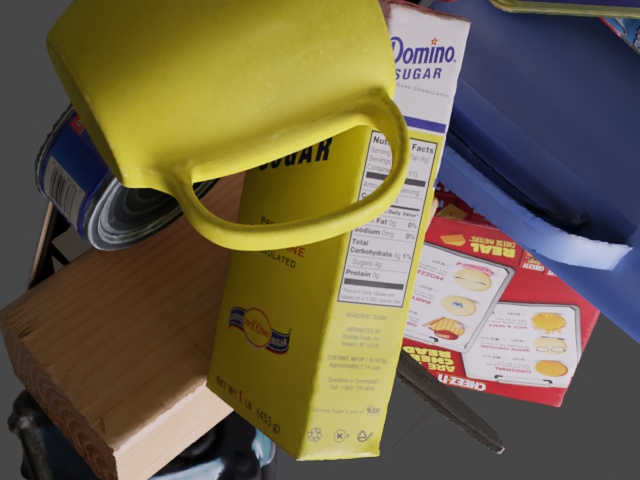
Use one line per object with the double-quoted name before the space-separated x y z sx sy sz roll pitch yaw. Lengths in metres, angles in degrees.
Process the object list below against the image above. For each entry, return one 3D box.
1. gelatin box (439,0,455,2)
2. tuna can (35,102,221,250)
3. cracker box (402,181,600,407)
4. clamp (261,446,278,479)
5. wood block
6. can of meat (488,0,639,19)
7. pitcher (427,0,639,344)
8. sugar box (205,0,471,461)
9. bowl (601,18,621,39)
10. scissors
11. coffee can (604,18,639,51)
"gelatin box" 0.034 -0.134 0.368 0.073 0.030 0.089 0 104 -69
"tuna can" -0.070 -0.036 0.431 0.086 0.034 0.086 -40 166 -13
"cracker box" 0.115 0.029 0.769 0.214 0.164 0.072 90 13 -55
"clamp" -0.040 0.087 0.696 0.171 0.120 0.039 -56 149 -1
"wood block" -0.049 0.026 0.548 0.205 0.091 0.090 -37 164 -24
"can of meat" 0.130 -0.153 0.513 0.084 0.102 0.057 65 32 -72
"pitcher" 0.147 -0.037 0.587 0.149 0.243 0.145 -44 165 -7
"sugar box" 0.002 -0.009 0.438 0.048 0.093 0.176 4 99 -30
"bowl" 0.168 -0.122 0.781 0.162 0.055 0.162 -41 165 -13
"scissors" 0.030 0.038 0.621 0.096 0.202 0.016 -63 179 -29
"coffee can" 0.216 -0.159 0.635 0.102 0.140 0.103 -40 165 -13
